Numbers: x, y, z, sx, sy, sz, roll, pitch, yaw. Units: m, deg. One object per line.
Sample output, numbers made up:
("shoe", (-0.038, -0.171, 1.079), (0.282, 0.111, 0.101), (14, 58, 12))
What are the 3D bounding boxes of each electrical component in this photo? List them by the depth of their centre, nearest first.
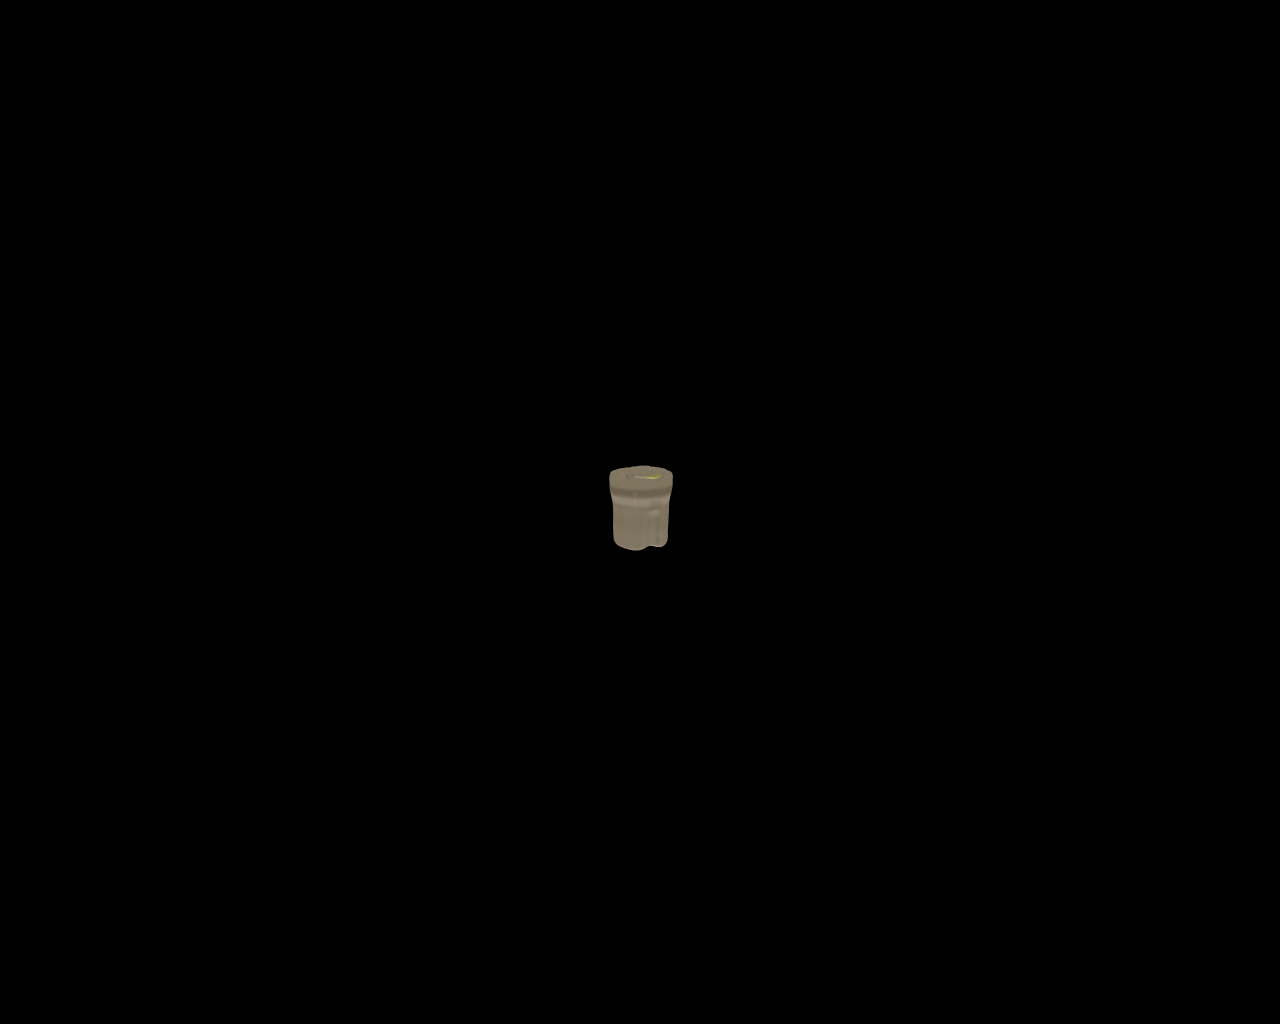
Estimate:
("electrical component", (0.001, -0.003, 0.650), (0.040, 0.046, 0.040), (0, 13, 0))
